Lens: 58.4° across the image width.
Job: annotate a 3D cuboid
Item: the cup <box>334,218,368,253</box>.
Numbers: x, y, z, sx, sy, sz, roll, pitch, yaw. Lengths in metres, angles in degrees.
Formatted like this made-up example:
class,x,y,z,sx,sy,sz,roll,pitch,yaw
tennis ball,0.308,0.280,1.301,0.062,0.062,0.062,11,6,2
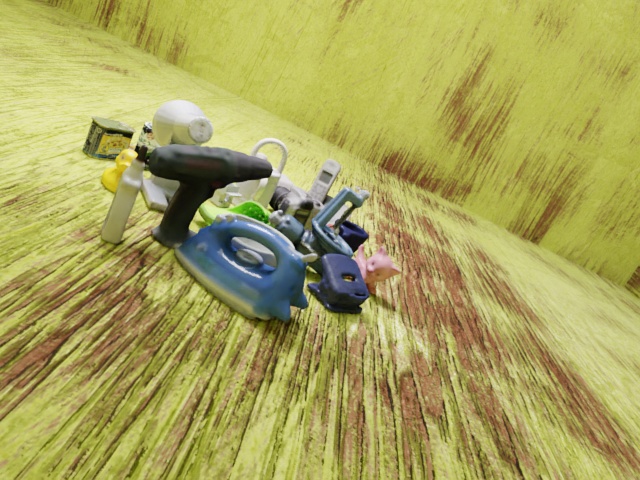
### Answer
class,x,y,z,sx,sy,sz,roll,pitch,yaw
cup,0.059,0.010,1.416,0.091,0.095,0.118,28,17,6

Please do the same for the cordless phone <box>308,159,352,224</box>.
class,x,y,z,sx,sy,sz,roll,pitch,yaw
cordless phone,0.033,-0.121,1.610,0.147,0.185,0.094,28,17,5

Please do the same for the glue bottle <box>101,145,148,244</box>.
class,x,y,z,sx,sy,sz,roll,pitch,yaw
glue bottle,-0.327,-0.083,0.974,0.037,0.173,0.078,19,18,-23

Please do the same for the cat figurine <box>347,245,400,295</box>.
class,x,y,z,sx,sy,sz,roll,pitch,yaw
cat figurine,0.119,0.061,1.316,0.067,0.117,0.127,11,22,-41

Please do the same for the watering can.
class,x,y,z,sx,sy,sz,roll,pitch,yaw
watering can,-0.153,-0.173,1.469,0.101,0.194,0.172,12,22,-40

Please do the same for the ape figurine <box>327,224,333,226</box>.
class,x,y,z,sx,sy,sz,roll,pitch,yaw
ape figurine,0.013,0.005,1.366,0.076,0.092,0.078,28,17,3

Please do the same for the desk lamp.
class,x,y,z,sx,sy,sz,roll,pitch,yaw
desk lamp,-0.305,-0.188,1.251,0.118,0.213,0.202,15,20,-34

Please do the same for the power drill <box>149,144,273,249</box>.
class,x,y,z,sx,sy,sz,roll,pitch,yaw
power drill,-0.220,-0.083,1.074,0.230,0.208,0.075,14,21,-37

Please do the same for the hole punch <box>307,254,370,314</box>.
class,x,y,z,sx,sy,sz,roll,pitch,yaw
hole punch,0.048,0.089,1.169,0.109,0.091,0.100,10,23,-43

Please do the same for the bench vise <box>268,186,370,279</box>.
class,x,y,z,sx,sy,sz,roll,pitch,yaw
bench vise,0.004,-0.028,1.228,0.208,0.219,0.121,16,20,-32

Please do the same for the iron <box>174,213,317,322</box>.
class,x,y,z,sx,sy,sz,roll,pitch,yaw
iron,-0.129,0.029,0.994,0.258,0.141,0.119,31,17,12

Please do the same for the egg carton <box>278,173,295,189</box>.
class,x,y,z,sx,sy,sz,roll,pitch,yaw
egg carton,-0.145,-0.163,1.666,0.151,0.069,0.107,17,19,-30

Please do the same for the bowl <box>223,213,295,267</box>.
class,x,y,z,sx,sy,sz,roll,pitch,yaw
bowl,-0.139,0.018,1.131,0.167,0.074,0.167,25,17,-8

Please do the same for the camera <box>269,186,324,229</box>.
class,x,y,z,sx,sy,sz,roll,pitch,yaw
camera,-0.066,-0.095,1.530,0.144,0.101,0.136,10,24,-45

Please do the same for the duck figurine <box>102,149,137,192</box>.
class,x,y,z,sx,sy,sz,roll,pitch,yaw
duck figurine,-0.409,-0.151,1.205,0.078,0.086,0.104,20,18,-20
